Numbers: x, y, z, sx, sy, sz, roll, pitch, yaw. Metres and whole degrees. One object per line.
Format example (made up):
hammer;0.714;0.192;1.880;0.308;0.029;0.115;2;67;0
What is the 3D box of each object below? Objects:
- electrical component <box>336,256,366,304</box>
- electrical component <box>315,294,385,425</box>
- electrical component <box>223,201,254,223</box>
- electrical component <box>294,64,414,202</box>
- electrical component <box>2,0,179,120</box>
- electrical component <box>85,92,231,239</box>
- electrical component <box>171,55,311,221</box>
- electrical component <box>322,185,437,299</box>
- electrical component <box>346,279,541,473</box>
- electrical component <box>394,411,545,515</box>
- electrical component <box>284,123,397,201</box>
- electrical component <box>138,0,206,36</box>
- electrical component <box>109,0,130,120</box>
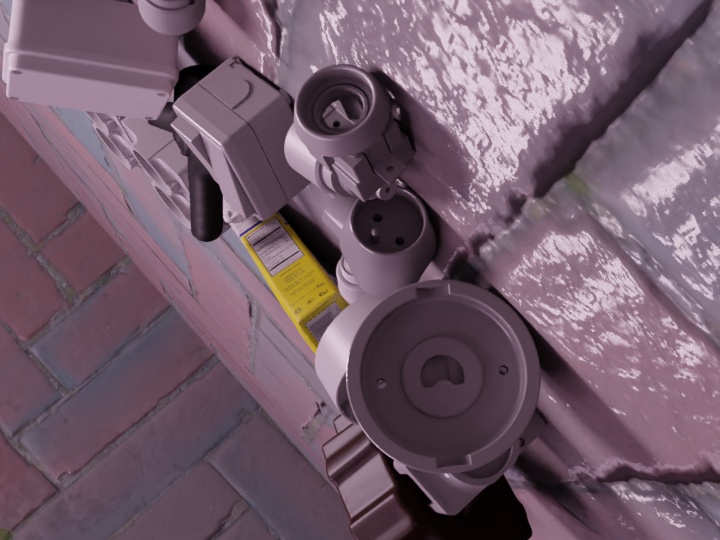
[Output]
electrical component;0.000;0.000;0.752;0.035;0.035;0.061;43;164;24
electrical component;0.022;0.061;0.724;0.064;0.099;0.099;47;169;39
electrical component;-0.100;-0.072;0.860;0.062;0.048;0.048;60;165;-14
electrical component;-0.005;-0.071;0.537;0.066;0.048;0.055;43;174;24
electrical component;-0.185;-0.146;0.740;0.113;0.057;0.078;6;170;-18
electrical component;-0.182;-0.118;0.959;0.186;0.060;0.105;42;166;28
electrical component;-0.074;-0.079;0.707;0.062;0.061;0.096;40;165;34
electrical component;0.004;-0.027;0.635;0.079;0.043;0.077;46;167;15
electrical component;0.047;0.064;0.625;0.108;0.108;0.060;47;174;10
electrical component;0.073;0.117;0.720;0.050;0.089;0.055;48;167;3
electrical component;-0.008;-0.060;0.588;0.078;0.040;0.040;38;163;42
electrical component;-0.109;-0.165;0.618;0.040;0.040;0.078;48;167;3
electrical component;-0.202;-0.177;0.848;0.061;0.062;0.096;31;158;54
